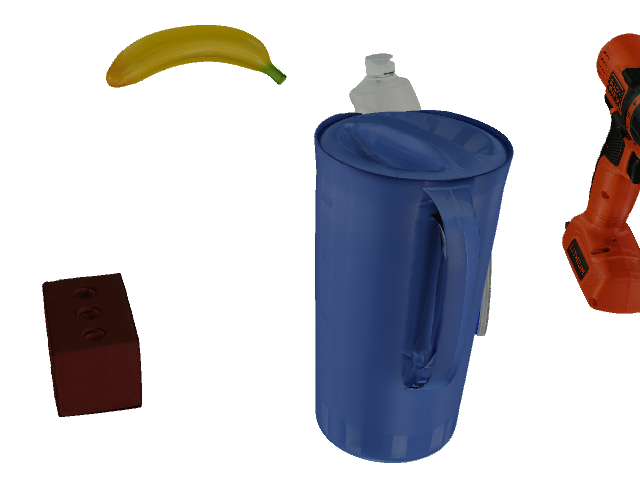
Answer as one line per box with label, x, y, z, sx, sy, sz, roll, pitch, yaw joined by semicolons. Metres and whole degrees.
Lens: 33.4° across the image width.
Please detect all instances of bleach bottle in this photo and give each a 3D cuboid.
bleach bottle;0.063;-0.077;1.170;0.102;0.251;0.068;-10;23;-12

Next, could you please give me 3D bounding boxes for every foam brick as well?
foam brick;-0.145;0.065;0.673;0.053;0.051;0.078;-6;34;-17

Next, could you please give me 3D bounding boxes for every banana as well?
banana;-0.129;-0.188;1.080;0.197;0.070;0.037;-8;-39;-30

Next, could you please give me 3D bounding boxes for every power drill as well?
power drill;0.238;-0.039;0.801;0.057;0.188;0.184;3;35;-4

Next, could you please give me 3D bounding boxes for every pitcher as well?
pitcher;0.058;0.039;0.754;0.145;0.243;0.149;17;30;25

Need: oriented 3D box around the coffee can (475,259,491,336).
coffee can;0.075;0.030;0.938;0.140;0.103;0.103;2;0;4
